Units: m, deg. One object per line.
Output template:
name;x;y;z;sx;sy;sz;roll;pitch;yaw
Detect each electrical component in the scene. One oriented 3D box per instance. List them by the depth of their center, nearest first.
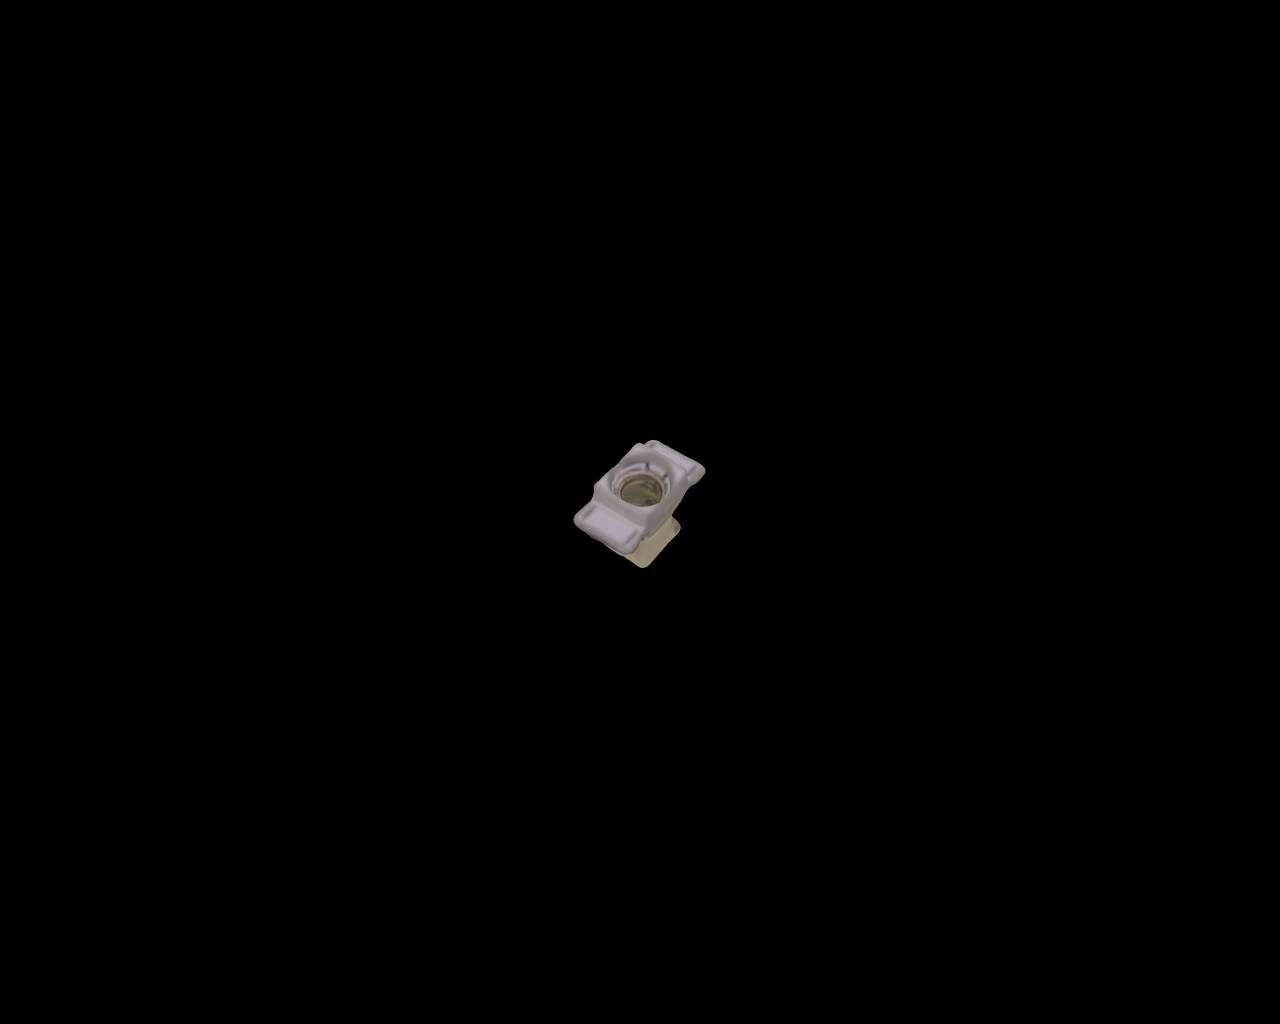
electrical component;0.001;-0.003;0.650;0.042;0.081;0.063;32;-32;22
